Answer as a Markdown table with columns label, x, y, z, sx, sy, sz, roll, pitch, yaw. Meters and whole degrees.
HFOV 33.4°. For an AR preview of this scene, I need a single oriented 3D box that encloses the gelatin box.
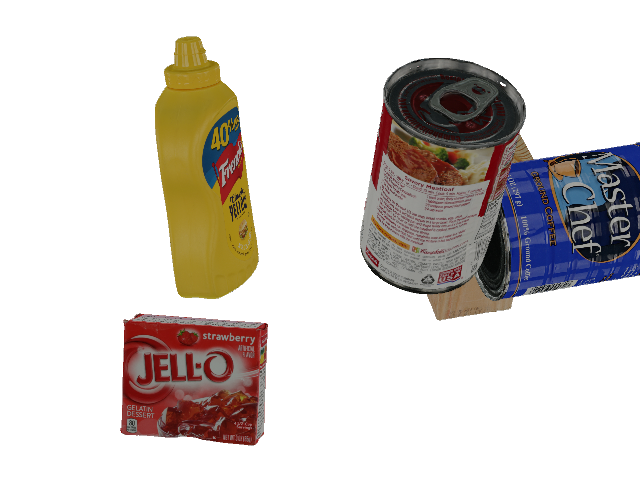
| label | x | y | z | sx | sy | sz | roll | pitch | yaw |
| --- | --- | --- | --- | --- | --- | --- | --- | --- | --- |
| gelatin box | -0.079 | 0.086 | 0.667 | 0.089 | 0.073 | 0.030 | 4 | 5 | 9 |

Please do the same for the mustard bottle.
| label | x | y | z | sx | sy | sz | roll | pitch | yaw |
| --- | --- | --- | --- | --- | --- | --- | --- | --- | --- |
| mustard bottle | -0.089 | -0.059 | 0.812 | 0.058 | 0.191 | 0.096 | 3 | 24 | 19 |

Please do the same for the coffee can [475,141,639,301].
| label | x | y | z | sx | sy | sz | roll | pitch | yaw |
| --- | --- | --- | --- | --- | --- | --- | --- | --- | --- |
| coffee can | 0.190 | -0.015 | 0.812 | 0.140 | 0.103 | 0.103 | -9 | 1 | -8 |

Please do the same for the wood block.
| label | x | y | z | sx | sy | sz | roll | pitch | yaw |
| --- | --- | --- | --- | --- | --- | --- | --- | --- | --- |
| wood block | 0.159 | -0.023 | 1.126 | 0.090 | 0.206 | 0.091 | -8 | 44 | -8 |

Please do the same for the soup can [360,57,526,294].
| label | x | y | z | sx | sy | sz | roll | pitch | yaw |
| --- | --- | --- | --- | --- | --- | --- | --- | --- | --- |
| soup can | 0.059 | -0.031 | 0.537 | 0.068 | 0.102 | 0.068 | 4 | 44 | -4 |
